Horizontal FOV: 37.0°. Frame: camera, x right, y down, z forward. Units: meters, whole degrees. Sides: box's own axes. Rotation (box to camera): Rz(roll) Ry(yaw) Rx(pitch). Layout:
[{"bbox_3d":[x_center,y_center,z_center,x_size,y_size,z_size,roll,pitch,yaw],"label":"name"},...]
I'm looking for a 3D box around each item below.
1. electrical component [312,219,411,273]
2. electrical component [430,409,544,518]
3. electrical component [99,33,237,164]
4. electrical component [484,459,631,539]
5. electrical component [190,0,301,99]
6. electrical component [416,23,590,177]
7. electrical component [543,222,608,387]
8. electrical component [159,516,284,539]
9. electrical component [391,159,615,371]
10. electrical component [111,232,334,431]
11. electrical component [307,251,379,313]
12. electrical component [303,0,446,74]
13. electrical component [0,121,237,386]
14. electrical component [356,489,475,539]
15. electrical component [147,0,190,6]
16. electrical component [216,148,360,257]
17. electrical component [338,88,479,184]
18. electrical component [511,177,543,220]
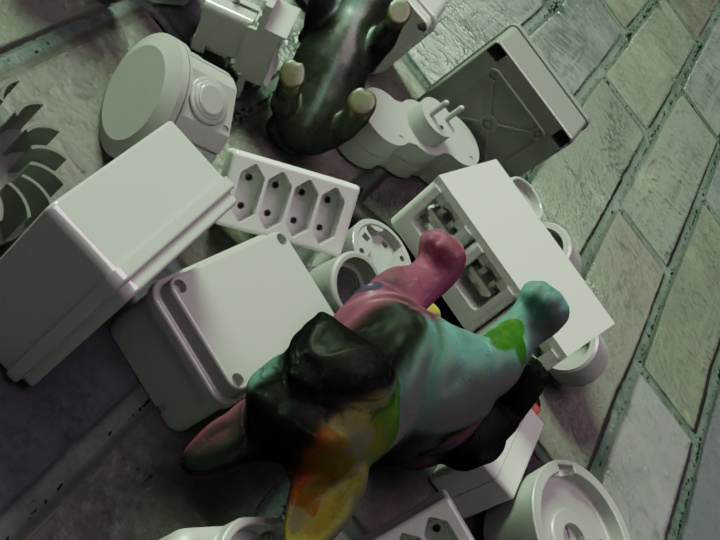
[{"bbox_3d":[0.000,0.000,0.738,0.055,0.047,0.055,29,44,-33],"label":"electrical component"},{"bbox_3d":[0.077,0.111,0.742,0.075,0.047,0.083,50,37,-9],"label":"electrical component"},{"bbox_3d":[-0.117,-0.098,0.652,0.051,0.080,0.080,22,48,-44],"label":"electrical component"},{"bbox_3d":[0.130,0.190,0.732,0.108,0.060,0.108,29,44,-32],"label":"electrical component"},{"bbox_3d":[-0.082,-0.168,0.754,0.064,0.081,0.042,24,43,-6],"label":"electrical component"},{"bbox_3d":[0.120,-0.135,0.926,0.108,0.109,0.056,52,39,-7],"label":"electrical component"},{"bbox_3d":[0.172,0.034,0.907,0.074,0.052,0.138,44,31,-56],"label":"electrical component"},{"bbox_3d":[-0.065,0.158,0.534,0.095,0.059,0.053,10,56,-45],"label":"electrical component"},{"bbox_3d":[0.100,0.004,0.770,0.150,0.062,0.089,56,35,10],"label":"electrical component"},{"bbox_3d":[-0.074,0.032,0.620,0.078,0.057,0.113,58,36,2],"label":"electrical component"},{"bbox_3d":[-0.024,0.014,0.684,0.044,0.065,0.044,10,75,-44],"label":"electrical component"},{"bbox_3d":[0.007,-0.229,0.893,0.113,0.078,0.057,47,34,-13],"label":"electrical component"},{"bbox_3d":[-0.132,-0.009,0.543,0.056,0.109,0.108,48,37,-7],"label":"electrical component"},{"bbox_3d":[0.025,0.168,0.626,0.047,0.083,0.075,60,-2,4],"label":"electrical component"},{"bbox_3d":[-0.134,-0.229,0.755,0.080,0.051,0.080,29,44,-33],"label":"electrical component"},{"bbox_3d":[-0.053,-0.046,0.703,0.083,0.047,0.076,15,5,-15],"label":"electrical component"},{"bbox_3d":[0.050,-0.113,0.857,0.138,0.074,0.052,9,57,-45],"label":"electrical component"},{"bbox_3d":[0.119,-0.047,0.902,0.048,0.055,0.066,48,37,-11],"label":"electrical component"}]
